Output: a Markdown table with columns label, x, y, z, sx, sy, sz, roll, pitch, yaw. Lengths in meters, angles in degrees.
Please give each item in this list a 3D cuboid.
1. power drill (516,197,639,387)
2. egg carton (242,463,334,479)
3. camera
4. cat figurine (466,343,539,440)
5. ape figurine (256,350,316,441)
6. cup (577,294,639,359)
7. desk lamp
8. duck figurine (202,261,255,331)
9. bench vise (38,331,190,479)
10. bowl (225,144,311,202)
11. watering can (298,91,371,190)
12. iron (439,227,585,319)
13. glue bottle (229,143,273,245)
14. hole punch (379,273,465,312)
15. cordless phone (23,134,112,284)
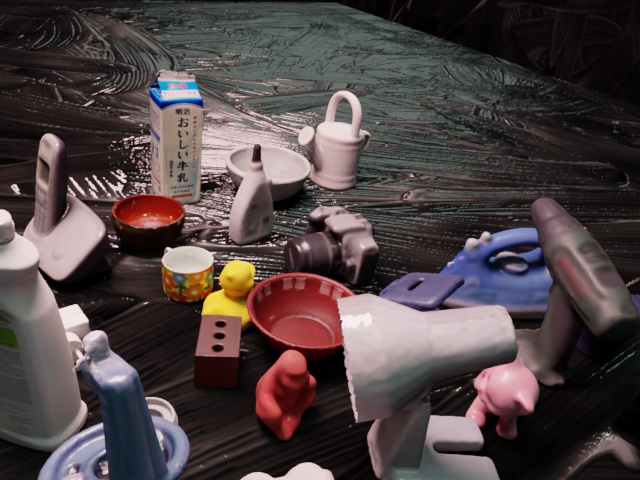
| label | x | y | z | sx | sy | sz | roll | pitch | yaw |
| --- | --- | --- | --- | --- | --- | --- | --- | --- | --- |
| power drill | 0.322 | 0.081 | 0.777 | 0.076 | 0.208 | 0.229 | 0 | 32 | -15 |
| egg carton | -0.021 | 0.271 | 0.502 | 0.107 | 0.069 | 0.150 | -3 | 33 | -20 |
| camera | 0.008 | 0.003 | 0.918 | 0.137 | 0.101 | 0.142 | -9 | 36 | -29 |
| cat figurine | 0.225 | 0.173 | 0.687 | 0.067 | 0.118 | 0.128 | 18 | 32 | 13 |
| ape figurine | -0.037 | 0.165 | 0.648 | 0.078 | 0.092 | 0.076 | -10 | 36 | -29 |
| cup | 0.426 | 0.124 | 0.847 | 0.118 | 0.095 | 0.091 | -6 | 35 | -25 |
| desk lamp | 0.103 | 0.153 | 0.590 | 0.203 | 0.213 | 0.118 | 4 | 31 | -9 |
| duck figurine | -0.119 | 0.072 | 0.784 | 0.077 | 0.086 | 0.105 | 18 | 32 | 14 |
| bench vise | -0.137 | 0.186 | 0.461 | 0.207 | 0.220 | 0.122 | 22 | 33 | 19 |
| bowl | -0.103 | -0.121 | 1.113 | 0.167 | 0.075 | 0.167 | 7 | 31 | -4 |
| watering can | 0.037 | -0.208 | 1.180 | 0.100 | 0.194 | 0.173 | 25 | 34 | 23 |
| iron | 0.296 | 0.038 | 0.905 | 0.259 | 0.141 | 0.118 | 1 | 32 | -15 |
| glue bottle | -0.109 | -0.078 | 0.946 | 0.078 | 0.173 | 0.037 | -21 | 42 | -40 |
| hole punch | 0.142 | 0.085 | 0.832 | 0.100 | 0.091 | 0.109 | 28 | 36 | 27 |
| cordless phone | -0.361 | -0.044 | 0.807 | 0.147 | 0.185 | 0.094 | 31 | 37 | 31 |
